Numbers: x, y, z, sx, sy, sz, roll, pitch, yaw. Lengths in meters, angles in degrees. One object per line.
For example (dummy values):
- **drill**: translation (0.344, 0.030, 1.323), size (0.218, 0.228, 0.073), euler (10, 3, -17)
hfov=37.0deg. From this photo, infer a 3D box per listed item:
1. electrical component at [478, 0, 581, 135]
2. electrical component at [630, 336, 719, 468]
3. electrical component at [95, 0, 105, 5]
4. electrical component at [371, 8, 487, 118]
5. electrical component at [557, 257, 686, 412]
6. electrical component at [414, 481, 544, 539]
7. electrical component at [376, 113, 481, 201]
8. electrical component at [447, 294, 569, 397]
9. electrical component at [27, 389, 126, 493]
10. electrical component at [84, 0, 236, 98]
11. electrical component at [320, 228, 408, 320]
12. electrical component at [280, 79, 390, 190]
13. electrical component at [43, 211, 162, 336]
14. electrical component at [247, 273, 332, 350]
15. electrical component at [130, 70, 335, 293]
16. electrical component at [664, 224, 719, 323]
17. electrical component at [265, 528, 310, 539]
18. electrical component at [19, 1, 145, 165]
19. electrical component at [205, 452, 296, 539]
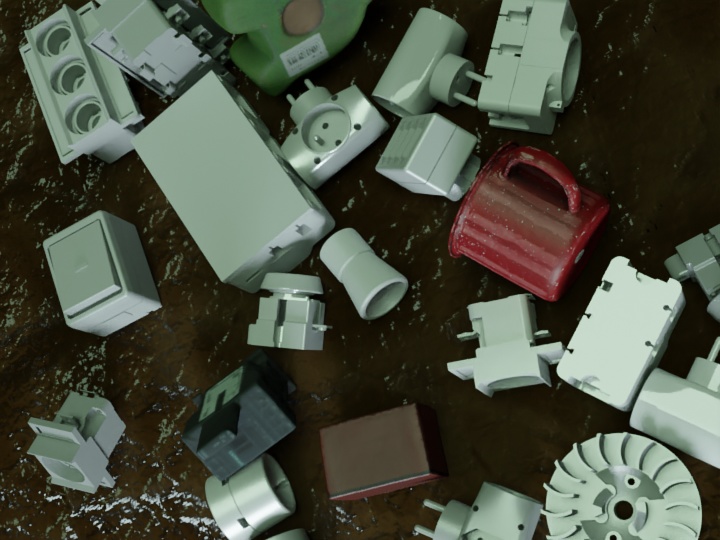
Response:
- **electrical component**: translation (0.129, -0.151, 0.792), size (0.056, 0.050, 0.089), euler (11, 82, 22)
- **electrical component**: translation (0.229, 0.083, 0.704), size (0.077, 0.044, 0.079), euler (25, 87, 24)
- **electrical component**: translation (-0.187, -0.272, 0.934), size (0.078, 0.057, 0.113), euler (40, 93, 23)
- **electrical component**: translation (0.061, -0.149, 0.820), size (0.079, 0.044, 0.077), euler (28, 89, 24)
- **electrical component**: translation (0.178, 0.045, 0.726), size (0.050, 0.056, 0.089), euler (27, 88, 24)
- **electrical component**: translation (0.076, 0.182, 0.738), size (0.079, 0.043, 0.077), euler (18, 85, 23)
- **electrical component**: translation (0.063, -0.076, 0.792), size (0.076, 0.083, 0.047), euler (29, 88, -15)
- **electrical component**: translation (0.104, 0.052, 0.759), size (0.081, 0.042, 0.063), euler (-12, 72, 17)
- **electrical component**: translation (-0.220, 0.133, 0.845), size (0.042, 0.081, 0.063), euler (7, 52, 21)
- **electrical component**: translation (-0.153, -0.177, 0.864), size (0.079, 0.121, 0.063), euler (-40, 70, 7)
- **electrical component**: translation (0.000, 0.000, 0.811), size (0.044, 0.044, 0.065), euler (-44, 62, 6)
- **electrical component**: translation (-0.029, -0.117, 0.846), size (0.077, 0.044, 0.079), euler (-39, 67, 8)
- **electrical component**: translation (-0.215, -0.003, 0.880), size (0.062, 0.061, 0.096), euler (-27, 70, 13)
- **electrical component**: translation (-0.053, 0.031, 0.821), size (0.066, 0.048, 0.055), euler (4, 87, 21)
- **electrical component**: translation (-0.099, -0.068, 0.852), size (0.089, 0.062, 0.150), euler (-39, 68, 8)
- **electrical component**: translation (0.246, 0.003, 0.717), size (0.066, 0.048, 0.055), euler (-29, 62, 12)
- **electrical component**: translation (-0.063, 0.238, 0.777), size (0.079, 0.043, 0.077), euler (-27, 70, 13)
- **electrical component**: translation (-0.234, -0.156, 0.921), size (0.079, 0.063, 0.121), euler (-30, 69, 12)
- **electrical component**: translation (-0.080, 0.167, 0.795), size (0.047, 0.055, 0.055), euler (-29, 69, 8)
